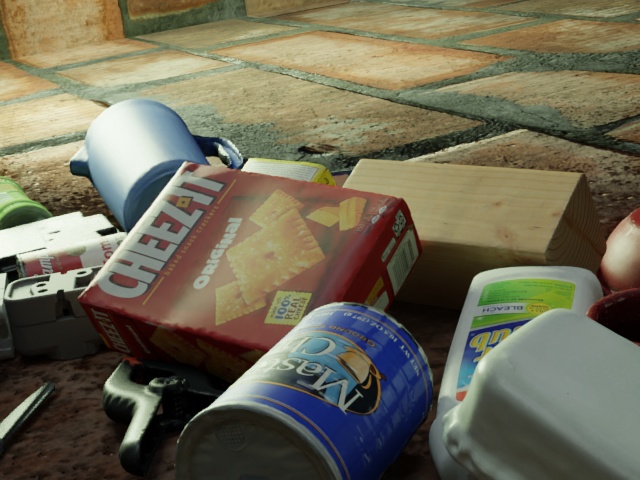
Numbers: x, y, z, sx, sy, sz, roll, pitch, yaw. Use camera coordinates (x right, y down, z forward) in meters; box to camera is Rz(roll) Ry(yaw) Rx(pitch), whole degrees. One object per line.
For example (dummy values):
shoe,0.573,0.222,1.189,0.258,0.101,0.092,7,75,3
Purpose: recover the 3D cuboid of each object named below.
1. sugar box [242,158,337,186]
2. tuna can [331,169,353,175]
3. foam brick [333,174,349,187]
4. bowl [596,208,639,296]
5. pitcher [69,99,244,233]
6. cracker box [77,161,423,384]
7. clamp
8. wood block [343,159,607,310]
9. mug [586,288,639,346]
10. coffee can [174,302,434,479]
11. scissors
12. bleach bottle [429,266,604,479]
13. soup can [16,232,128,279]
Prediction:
sugar box,-0.063,0.004,0.936,0.093,0.048,0.176,8,53,36
tuna can,0.002,-0.054,1.168,0.086,0.034,0.086,-9,1,0
foam brick,0.013,-0.018,1.026,0.053,0.078,0.051,-9,18,-9
bowl,0.306,0.005,0.890,0.162,0.055,0.162,-7,18,2
pitcher,-0.169,-0.068,1.171,0.149,0.145,0.243,-49,28,3
cracker box,-0.053,0.026,0.820,0.214,0.072,0.164,12,52,31
clamp,-0.093,0.115,0.742,0.120,0.039,0.172,-1,13,-21
wood block,0.116,-0.002,0.882,0.206,0.090,0.090,6,51,36
mug,0.210,0.079,0.665,0.093,0.081,0.117,-10,19,-8
coffee can,-0.004,0.110,0.622,0.103,0.103,0.140,3,21,26
scissors,-0.216,0.148,0.722,0.096,0.016,0.201,6,23,29
bleach bottle,0.129,0.096,0.681,0.103,0.068,0.250,-1,22,15
soup can,-0.218,0.035,0.972,0.102,0.068,0.069,-13,20,-19
